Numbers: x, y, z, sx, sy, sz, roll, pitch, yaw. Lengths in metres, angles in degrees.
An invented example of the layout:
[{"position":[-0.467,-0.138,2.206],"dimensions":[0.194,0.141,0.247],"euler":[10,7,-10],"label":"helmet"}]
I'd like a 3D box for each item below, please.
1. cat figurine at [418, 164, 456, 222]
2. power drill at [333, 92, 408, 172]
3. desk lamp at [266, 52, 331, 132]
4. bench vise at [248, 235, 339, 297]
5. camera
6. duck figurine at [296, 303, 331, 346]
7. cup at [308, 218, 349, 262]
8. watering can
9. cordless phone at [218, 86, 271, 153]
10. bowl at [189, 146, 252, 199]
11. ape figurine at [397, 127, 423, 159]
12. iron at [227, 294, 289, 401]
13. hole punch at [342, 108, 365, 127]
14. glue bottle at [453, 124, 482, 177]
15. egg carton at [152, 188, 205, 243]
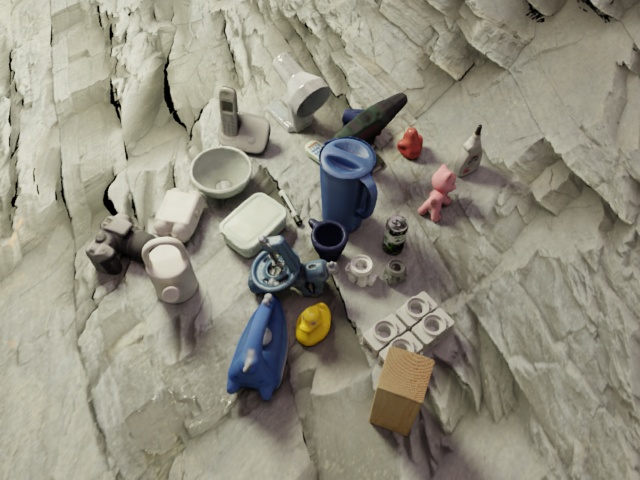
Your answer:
[{"position":[0.313,-0.131,1.494],"dimensions":[0.067,0.118,0.128],"euler":[25,59,16],"label":"cat figurine"},{"position":[0.133,-0.272,1.532],"dimensions":[0.230,0.208,0.075],"euler":[-33,62,-21],"label":"power drill"},{"position":[-0.069,-0.407,1.618],"dimensions":[0.118,0.214,0.202],"euler":[-33,62,-21],"label":"desk lamp"},{"position":[-0.067,0.045,1.304],"dimensions":[0.207,0.220,0.121],"euler":[-17,57,-12],"label":"bench vise"},{"position":[-0.472,0.010,1.393],"dimensions":[0.136,0.101,0.143],"euler":[20,58,13],"label":"camera"},{"position":[-0.015,0.179,1.294],"dimensions":[0.077,0.086,0.105],"euler":[26,59,16],"label":"duck figurine"},{"position":[0.013,0.005,1.408],"dimensions":[0.092,0.095,0.117],"euler":[-39,64,-24],"label":"cup"},{"position":[-0.340,0.063,1.302],"dimensions":[0.101,0.194,0.172],"euler":[-30,61,-20],"label":"watering can"},{"position":[-0.213,-0.334,1.582],"dimensions":[0.147,0.185,0.094],"euler":[11,56,7],"label":"cordless phone"},{"position":[-0.262,-0.168,1.535],"dimensions":[0.167,0.075,0.167],"euler":[1,56,-1],"label":"bowl"},{"position":[0.256,-0.280,1.610],"dimensions":[0.078,0.092,0.076],"euler":[-5,56,-4],"label":"ape figurine"},{"position":[-0.127,0.204,1.241],"dimensions":[0.118,0.141,0.258],"euler":[8,56,5],"label":"iron"},{"position":[0.114,-0.346,1.654],"dimensions":[0.108,0.091,0.101],"euler":[6,56,3],"label":"hole punch"},{"position":[0.409,-0.245,1.540],"dimensions":[0.078,0.173,0.037],"euler":[-29,61,-19],"label":"glue bottle"},{"position":[-0.358,-0.065,1.465],"dimensions":[0.107,0.069,0.150],"euler":[9,56,5],"label":"egg carton"}]
